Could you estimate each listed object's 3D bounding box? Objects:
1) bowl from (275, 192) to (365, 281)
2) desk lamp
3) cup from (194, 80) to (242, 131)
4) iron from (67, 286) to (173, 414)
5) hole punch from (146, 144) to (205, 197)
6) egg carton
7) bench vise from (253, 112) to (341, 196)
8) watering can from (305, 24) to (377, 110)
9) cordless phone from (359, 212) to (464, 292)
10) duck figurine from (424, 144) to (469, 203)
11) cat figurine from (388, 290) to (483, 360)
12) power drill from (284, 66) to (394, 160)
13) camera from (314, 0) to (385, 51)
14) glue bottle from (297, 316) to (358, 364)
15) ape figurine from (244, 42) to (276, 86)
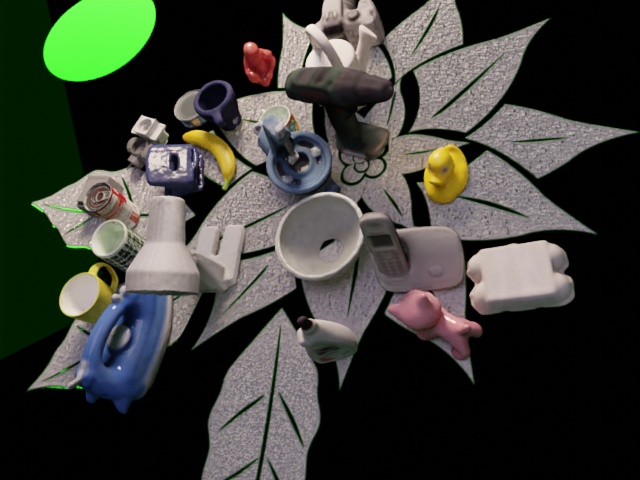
[{"bbox_3d":[0.009,0.004,1.012,0.167,0.075,0.167,-9,62,18],"label":"bowl"},{"bbox_3d":[-0.240,0.027,1.018,0.117,0.214,0.203,-3,64,21],"label":"desk lamp"},{"bbox_3d":[-0.205,-0.268,1.220,0.091,0.095,0.117,-24,59,10],"label":"cup"},{"bbox_3d":[-0.360,0.171,1.038,0.118,0.142,0.258,7,68,25],"label":"iron"},{"bbox_3d":[-0.303,-0.153,1.205,0.101,0.091,0.108,-16,60,14],"label":"hole punch"},{"bbox_3d":[0.302,0.059,0.871,0.150,0.070,0.107,-10,62,17],"label":"egg carton"},{"bbox_3d":[-0.073,-0.161,1.040,0.206,0.220,0.121,23,76,29],"label":"bench vise"},{"bbox_3d":[0.029,-0.343,1.104,0.100,0.194,0.173,32,80,31],"label":"watering can"},{"bbox_3d":[0.142,0.009,0.890,0.147,0.185,0.094,-9,62,18],"label":"cordless phone"},{"bbox_3d":[0.213,-0.126,0.988,0.077,0.086,0.105,13,71,27],"label":"duck figurine"},{"bbox_3d":[0.173,0.118,0.865,0.127,0.118,0.067,22,75,29],"label":"cat figurine"},{"bbox_3d":[0.053,-0.236,1.033,0.228,0.209,0.076,20,74,29],"label":"power drill"},{"bbox_3d":[0.057,-0.480,1.216,0.143,0.101,0.137,-7,63,19],"label":"camera"},{"bbox_3d":[0.000,0.149,0.886,0.078,0.173,0.037,-23,59,10],"label":"glue bottle"},{"bbox_3d":[-0.140,-0.394,1.257,0.078,0.092,0.076,-40,57,0],"label":"ape figurine"}]
